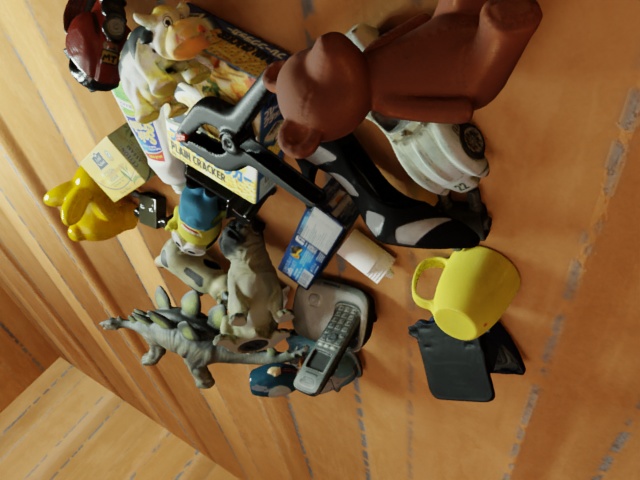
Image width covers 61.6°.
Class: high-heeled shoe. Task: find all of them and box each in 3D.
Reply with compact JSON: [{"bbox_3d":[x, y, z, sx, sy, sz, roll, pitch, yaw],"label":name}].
[{"bbox_3d":[0.067,-0.081,0.601,0.249,0.086,0.145,16,114,26],"label":"high-heeled shoe"}]

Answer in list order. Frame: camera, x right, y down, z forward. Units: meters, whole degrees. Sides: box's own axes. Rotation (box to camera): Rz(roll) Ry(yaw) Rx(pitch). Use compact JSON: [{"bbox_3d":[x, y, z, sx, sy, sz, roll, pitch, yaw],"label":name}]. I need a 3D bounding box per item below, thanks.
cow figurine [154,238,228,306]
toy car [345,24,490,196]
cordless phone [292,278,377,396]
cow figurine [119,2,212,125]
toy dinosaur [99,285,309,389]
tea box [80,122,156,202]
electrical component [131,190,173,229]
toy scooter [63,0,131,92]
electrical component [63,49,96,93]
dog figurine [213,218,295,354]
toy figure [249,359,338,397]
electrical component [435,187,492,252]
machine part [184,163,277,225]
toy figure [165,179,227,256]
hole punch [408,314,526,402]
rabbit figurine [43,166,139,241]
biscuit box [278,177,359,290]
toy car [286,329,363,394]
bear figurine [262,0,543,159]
[{"bbox_3d":[-0.221,0.065,1.047,0.195,0.085,0.127,40,156,-10],"label":"cow figurine"},{"bbox_3d":[0.089,-0.124,0.539,0.201,0.056,0.073,48,146,-10],"label":"toy car"},{"bbox_3d":[-0.005,0.154,0.844,0.147,0.184,0.088,12,142,36],"label":"cordless phone"},{"bbox_3d":[-0.169,-0.201,0.574,0.167,0.068,0.098,-31,86,54],"label":"cow figurine"},{"bbox_3d":[-0.232,0.191,1.033,0.472,0.105,0.198,8,136,17],"label":"toy dinosaur"},{"bbox_3d":[-0.345,-0.137,0.946,0.098,0.068,0.170,51,146,-17],"label":"tea box"},{"bbox_3d":[-0.321,-0.055,1.045,0.102,0.045,0.078,12,109,32],"label":"electrical component"},{"bbox_3d":[-0.265,-0.281,0.656,0.135,0.075,0.184,-43,54,38],"label":"toy scooter"},{"bbox_3d":[-0.344,-0.267,0.812,0.119,0.048,0.074,8,135,37],"label":"electrical component"},{"bbox_3d":[-0.122,0.076,0.890,0.172,0.121,0.191,-53,42,43],"label":"dog figurine"},{"bbox_3d":[-0.042,0.236,0.928,0.155,0.058,0.064,-9,168,3],"label":"toy figure"},{"bbox_3d":[0.165,-0.022,0.616,0.063,0.021,0.093,10,136,37],"label":"electrical component"},{"bbox_3d":[-0.141,-0.083,0.798,0.139,0.084,0.039,33,166,10],"label":"machine part"},{"bbox_3d":[-0.196,-0.042,0.901,0.082,0.089,0.180,48,141,18],"label":"toy figure"},{"bbox_3d":[0.205,0.151,0.739,0.142,0.092,0.115,-16,89,55],"label":"hole punch"},{"bbox_3d":[-0.453,-0.088,1.061,0.122,0.162,0.173,41,131,22],"label":"rabbit figurine"},{"bbox_3d":[-0.002,-0.002,0.768,0.059,0.063,0.202,37,147,5],"label":"biscuit box"},{"bbox_3d":[-0.007,0.233,1.015,0.162,0.103,0.109,15,139,30],"label":"toy car"},{"bbox_3d":[0.050,-0.148,0.433,0.196,0.120,0.131,-8,150,-4],"label":"bear figurine"}]
